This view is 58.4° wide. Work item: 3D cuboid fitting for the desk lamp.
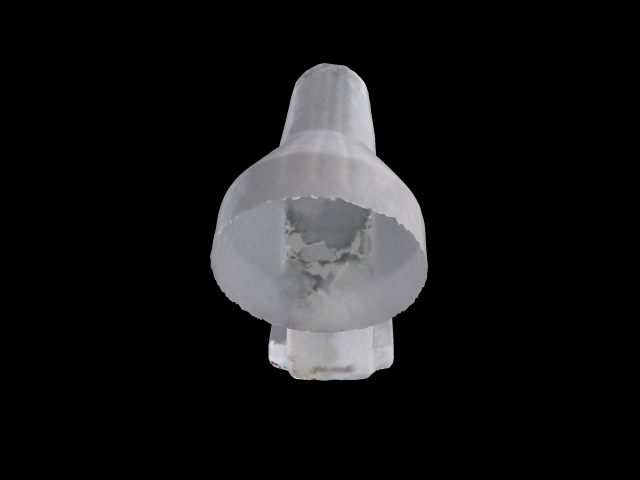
[{"bbox_3d":[0.004,0.001,0.400,0.118,0.214,0.203,1,34,2],"label":"desk lamp"}]
